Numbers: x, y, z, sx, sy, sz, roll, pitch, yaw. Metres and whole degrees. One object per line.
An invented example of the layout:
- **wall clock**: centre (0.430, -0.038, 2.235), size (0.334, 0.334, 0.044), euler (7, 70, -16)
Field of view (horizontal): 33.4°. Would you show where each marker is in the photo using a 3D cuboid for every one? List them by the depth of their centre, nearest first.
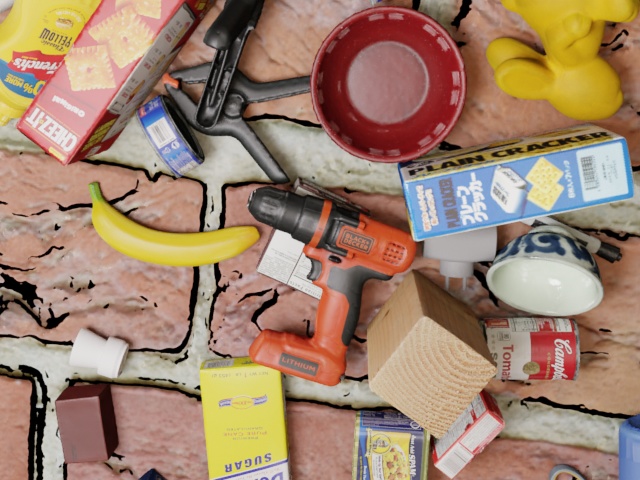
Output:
- **marker**: centre (0.273, -0.005, 1.160), size (0.121, 0.020, 0.020), euler (25, 101, -3)

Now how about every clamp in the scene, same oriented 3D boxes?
- **clamp**: centre (-0.082, -0.222, 1.080), size (0.036, 0.165, 0.210), euler (21, 59, -2)
- **clamp**: centre (-0.088, -0.131, 1.137), size (0.171, 0.039, 0.120), euler (13, 85, 5)

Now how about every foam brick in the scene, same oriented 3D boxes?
- **foam brick**: centre (-0.264, 0.207, 1.209), size (0.053, 0.051, 0.078), euler (-5, 101, 4)

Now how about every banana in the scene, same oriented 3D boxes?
- **banana**: centre (-0.168, -0.005, 1.169), size (0.198, 0.037, 0.070), euler (15, 103, -1)

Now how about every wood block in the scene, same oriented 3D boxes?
- **wood block**: centre (0.108, 0.109, 1.094), size (0.090, 0.206, 0.091), euler (36, 100, -5)

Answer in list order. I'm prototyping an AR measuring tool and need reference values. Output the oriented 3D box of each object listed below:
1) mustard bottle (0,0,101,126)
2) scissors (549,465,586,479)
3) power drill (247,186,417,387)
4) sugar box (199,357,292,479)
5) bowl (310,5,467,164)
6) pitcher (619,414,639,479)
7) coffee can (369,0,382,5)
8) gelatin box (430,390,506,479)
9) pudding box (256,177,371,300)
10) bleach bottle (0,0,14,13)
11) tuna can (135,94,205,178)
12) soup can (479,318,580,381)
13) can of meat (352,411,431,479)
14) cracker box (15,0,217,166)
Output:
- **mustard bottle**: centre (-0.294, -0.196, 1.109), size (0.096, 0.058, 0.192), euler (14, 125, -40)
- **scissors**: centre (0.302, 0.354, 1.233), size (0.096, 0.016, 0.202), euler (-25, 99, 8)
- **power drill**: centre (-0.011, 0.049, 1.124), size (0.184, 0.057, 0.188), euler (20, 104, -5)
- **sugar box**: centre (-0.082, 0.221, 1.207), size (0.093, 0.048, 0.176), euler (-4, 100, 3)
- **bowl**: centre (0.071, -0.163, 1.118), size (0.162, 0.055, 0.162), euler (1, 101, 2)
- **pitcher**: centre (0.382, 0.317, 1.154), size (0.145, 0.149, 0.243), euler (-6, 95, -11)
- **coffee can**: centre (0.097, -0.309, 1.063), size (0.140, 0.103, 0.103), euler (-22, 100, 6)
- **gelatin box**: centre (0.163, 0.213, 1.181), size (0.030, 0.073, 0.089), euler (41, 99, -7)
- **pudding box**: centre (-0.008, 0.001, 1.164), size (0.090, 0.039, 0.113), euler (25, 104, -5)
- **bleach bottle**: centre (-0.262, -0.338, 1.094), size (0.251, 0.068, 0.102), euler (-32, 101, 6)
- **tuna can**: centre (-0.157, -0.110, 1.123), size (0.034, 0.086, 0.086), euler (-31, 99, 6)
- **soup can**: centre (0.226, 0.119, 1.162), size (0.102, 0.068, 0.068), euler (0, 101, 3)
- **can of meat**: centre (0.079, 0.244, 1.199), size (0.084, 0.057, 0.102), euler (3, 101, 4)
- **cracker box**: centre (-0.199, -0.185, 1.070), size (0.072, 0.164, 0.214), euler (38, 100, -3)
